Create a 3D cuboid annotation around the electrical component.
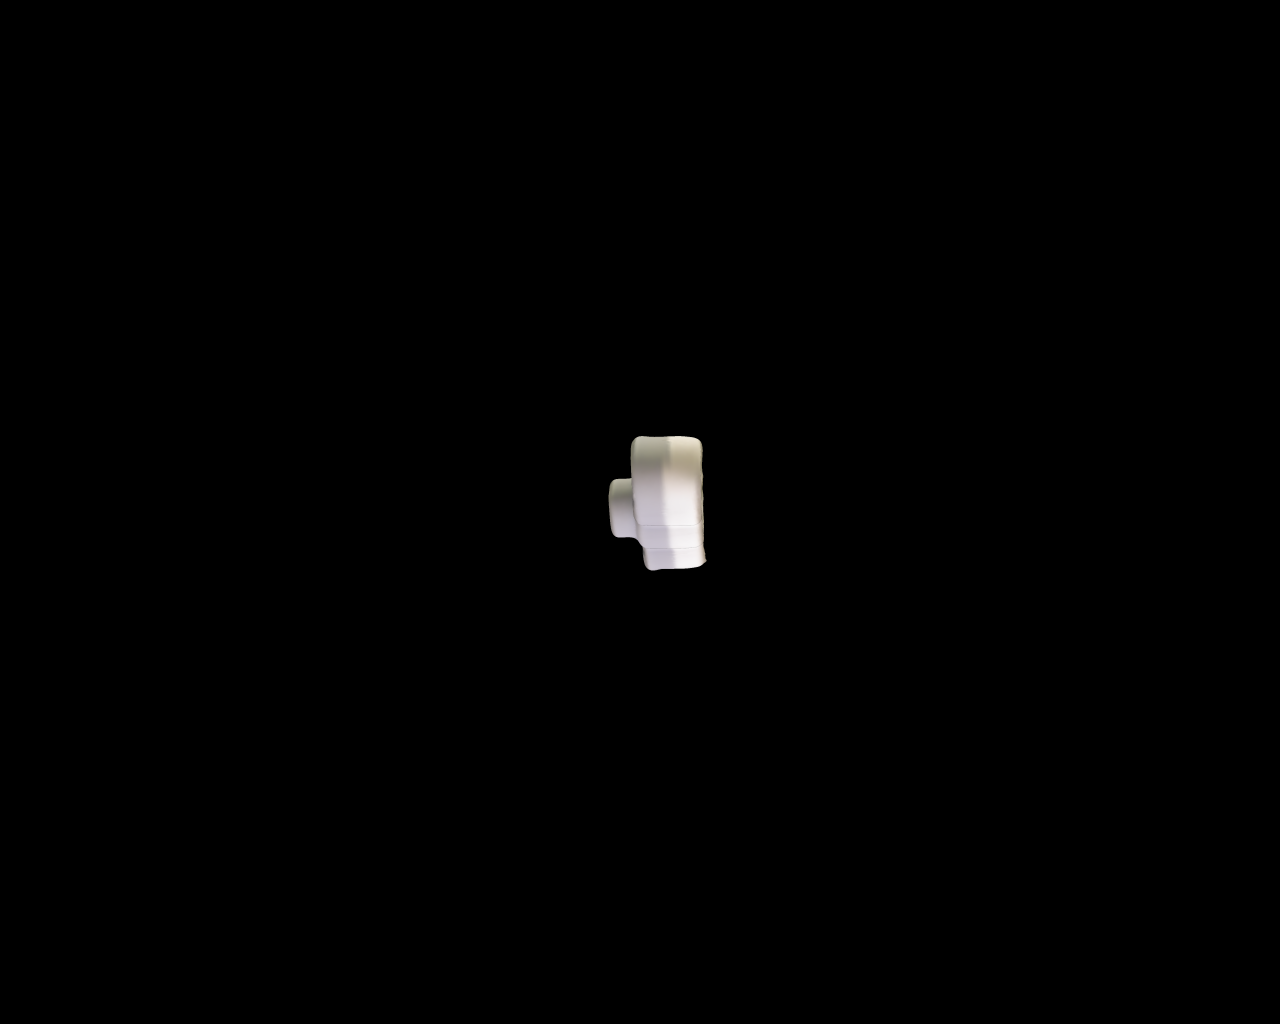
[{"bbox_3d":[0.001,-0.003,0.650,0.074,0.052,0.138,-1,-19,4],"label":"electrical component"}]
